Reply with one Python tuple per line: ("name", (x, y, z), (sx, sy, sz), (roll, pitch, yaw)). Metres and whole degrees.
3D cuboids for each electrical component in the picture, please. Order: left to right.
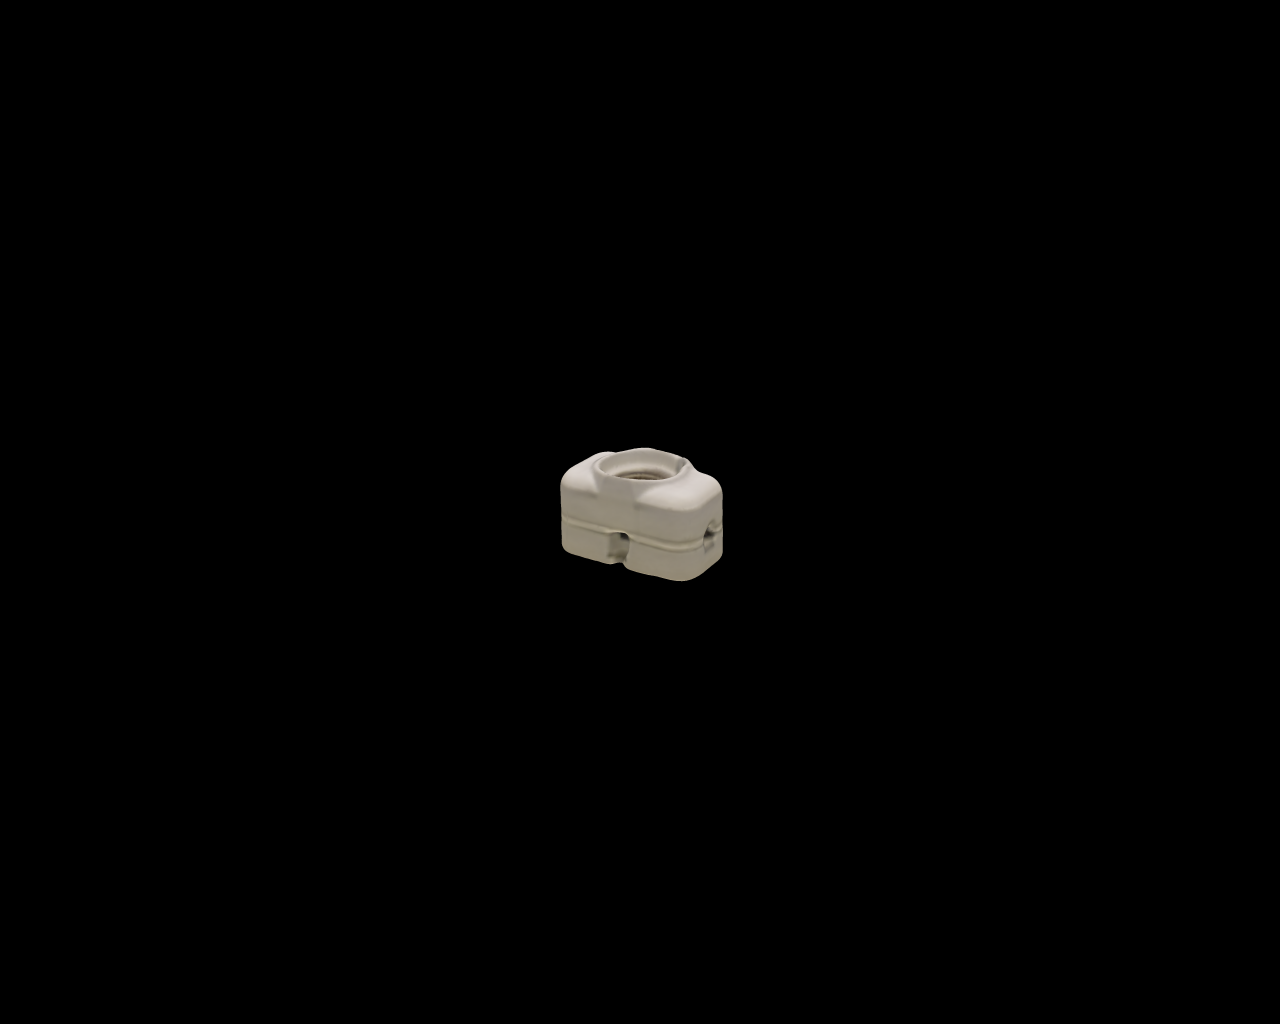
("electrical component", (0.001, -0.003, 0.650), (0.095, 0.059, 0.054), (14, 27, 29))
